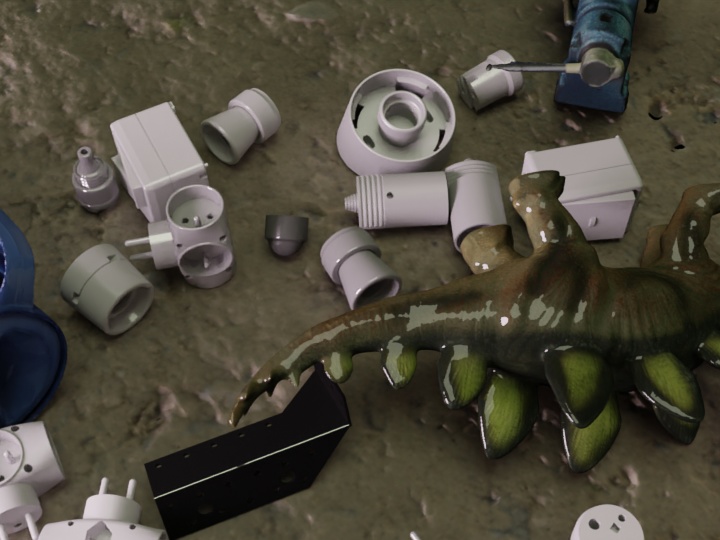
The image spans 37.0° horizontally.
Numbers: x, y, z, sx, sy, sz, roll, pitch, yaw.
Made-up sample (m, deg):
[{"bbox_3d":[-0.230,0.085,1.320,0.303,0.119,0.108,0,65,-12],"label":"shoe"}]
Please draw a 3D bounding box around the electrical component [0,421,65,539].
[{"bbox_3d":[-0.238,0.150,0.723,0.077,0.044,0.079,-21,59,-15],"label":"electrical component"}]

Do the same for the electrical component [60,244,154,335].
[{"bbox_3d":[-0.189,0.016,0.812,0.047,0.055,0.055,38,63,20],"label":"electrical component"}]

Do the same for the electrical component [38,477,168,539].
[{"bbox_3d":[-0.165,0.173,0.707,0.077,0.043,0.079,3,55,2],"label":"electrical component"}]

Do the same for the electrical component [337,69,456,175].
[{"bbox_3d":[0.032,-0.120,0.913,0.099,0.064,0.099,3,67,-6],"label":"electrical component"}]

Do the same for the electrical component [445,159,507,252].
[{"bbox_3d":[0.093,-0.056,0.865,0.043,0.043,0.081,-3,55,-2],"label":"electrical component"}]

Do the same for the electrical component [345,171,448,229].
[{"bbox_3d":[0.028,-0.056,0.866,0.081,0.043,0.043,-3,55,-2],"label":"electrical component"}]

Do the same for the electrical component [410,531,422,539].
[{"bbox_3d":[0.048,0.201,0.683,0.083,0.047,0.075,-30,60,-19],"label":"electrical component"}]

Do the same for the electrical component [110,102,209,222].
[{"bbox_3d":[-0.166,-0.086,0.878,0.061,0.061,0.096,-23,58,-15],"label":"electrical component"}]

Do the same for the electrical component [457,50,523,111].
[{"bbox_3d":[0.114,-0.165,0.945,0.046,0.040,0.040,-30,60,-13],"label":"electrical component"}]

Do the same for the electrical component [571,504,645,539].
[{"bbox_3d":[0.156,0.180,0.691,0.045,0.055,0.045,0,55,0],"label":"electrical component"}]

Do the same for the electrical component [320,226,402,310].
[{"bbox_3d":[0.000,0.000,0.826,0.045,0.045,0.055,-24,58,-16],"label":"electrical component"}]

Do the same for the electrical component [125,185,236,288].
[{"bbox_3d":[-0.139,-0.021,0.823,0.079,0.077,0.044,-11,55,-6],"label":"electrical component"}]

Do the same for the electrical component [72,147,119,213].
[{"bbox_3d":[-0.216,-0.076,0.871,0.035,0.061,0.035,0,55,0],"label":"electrical component"}]

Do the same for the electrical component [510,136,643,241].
[{"bbox_3d":[0.168,-0.057,0.854,0.096,0.061,0.061,-11,56,-7],"label":"electrical component"}]

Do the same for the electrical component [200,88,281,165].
[{"bbox_3d":[-0.101,-0.122,0.913,0.045,0.045,0.055,36,62,23],"label":"electrical component"}]
